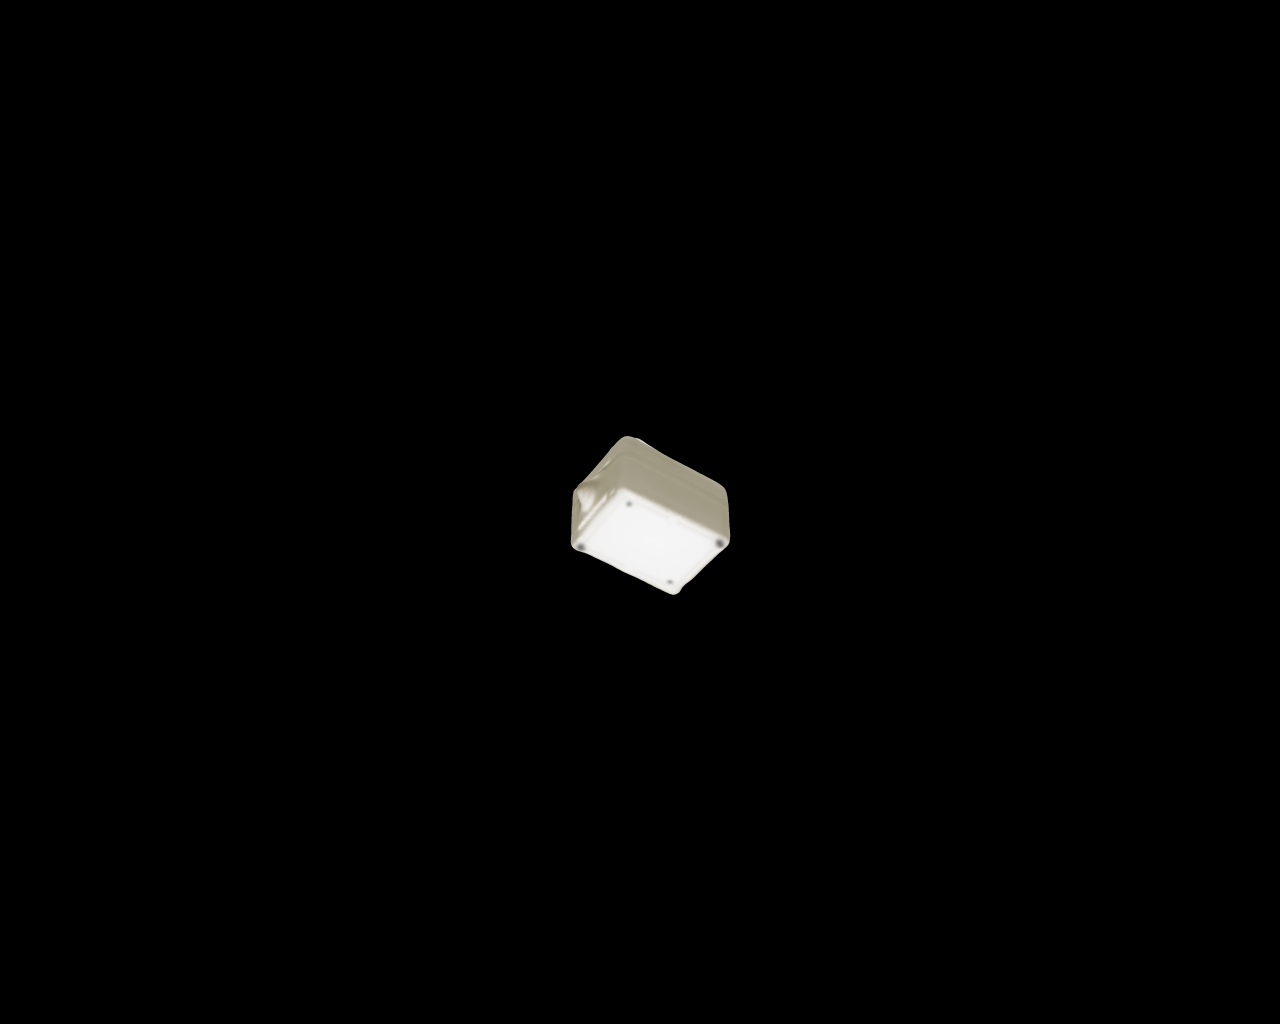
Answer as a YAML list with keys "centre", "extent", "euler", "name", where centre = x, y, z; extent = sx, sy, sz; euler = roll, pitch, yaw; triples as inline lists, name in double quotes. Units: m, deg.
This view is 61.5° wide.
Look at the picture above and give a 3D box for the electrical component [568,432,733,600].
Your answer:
- centre: [0.001, -0.003, 0.650]
  extent: [0.096, 0.061, 0.061]
  euler: [27, -53, -22]
  name: "electrical component"
